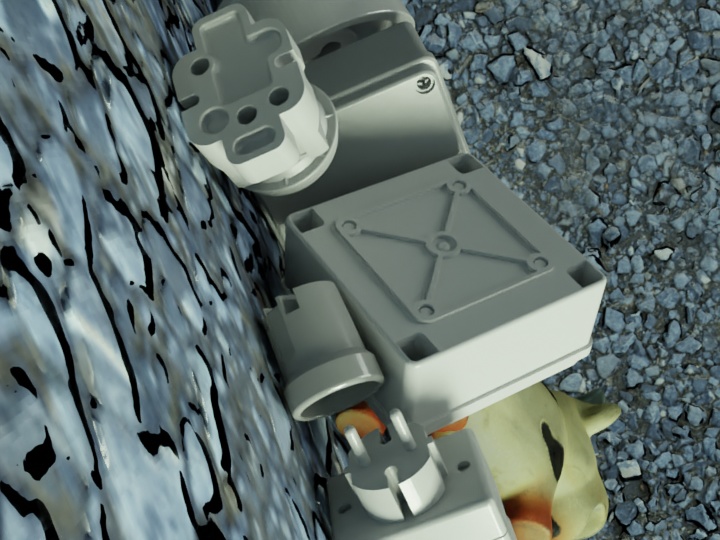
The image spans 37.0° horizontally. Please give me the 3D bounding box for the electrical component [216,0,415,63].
[{"bbox_3d":[-0.031,-0.137,0.597,0.060,0.108,0.108,64,5,9],"label":"electrical component"}]

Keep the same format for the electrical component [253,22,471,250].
[{"bbox_3d":[0.000,-0.056,0.563,0.056,0.109,0.108,-108,174,-52],"label":"electrical component"}]

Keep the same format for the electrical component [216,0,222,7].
[{"bbox_3d":[-0.062,-0.157,0.669,0.066,0.048,0.055,-104,179,-47],"label":"electrical component"}]

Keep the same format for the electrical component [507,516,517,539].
[{"bbox_3d":[0.053,0.166,0.492,0.061,0.062,0.096,48,22,-74],"label":"electrical component"}]

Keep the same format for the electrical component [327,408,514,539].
[{"bbox_3d":[0.018,0.087,0.428,0.047,0.066,0.076,-101,168,-60],"label":"electrical component"}]

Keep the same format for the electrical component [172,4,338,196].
[{"bbox_3d":[-0.043,-0.068,0.469,0.057,0.058,0.078,52,18,-62],"label":"electrical component"}]

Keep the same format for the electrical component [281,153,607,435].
[{"bbox_3d":[0.035,0.009,0.492,0.108,0.109,0.056,49,-31,37],"label":"electrical component"}]

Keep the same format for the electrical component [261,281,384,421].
[{"bbox_3d":[-0.017,0.033,0.440,0.046,0.040,0.040,66,5,19],"label":"electrical component"}]
